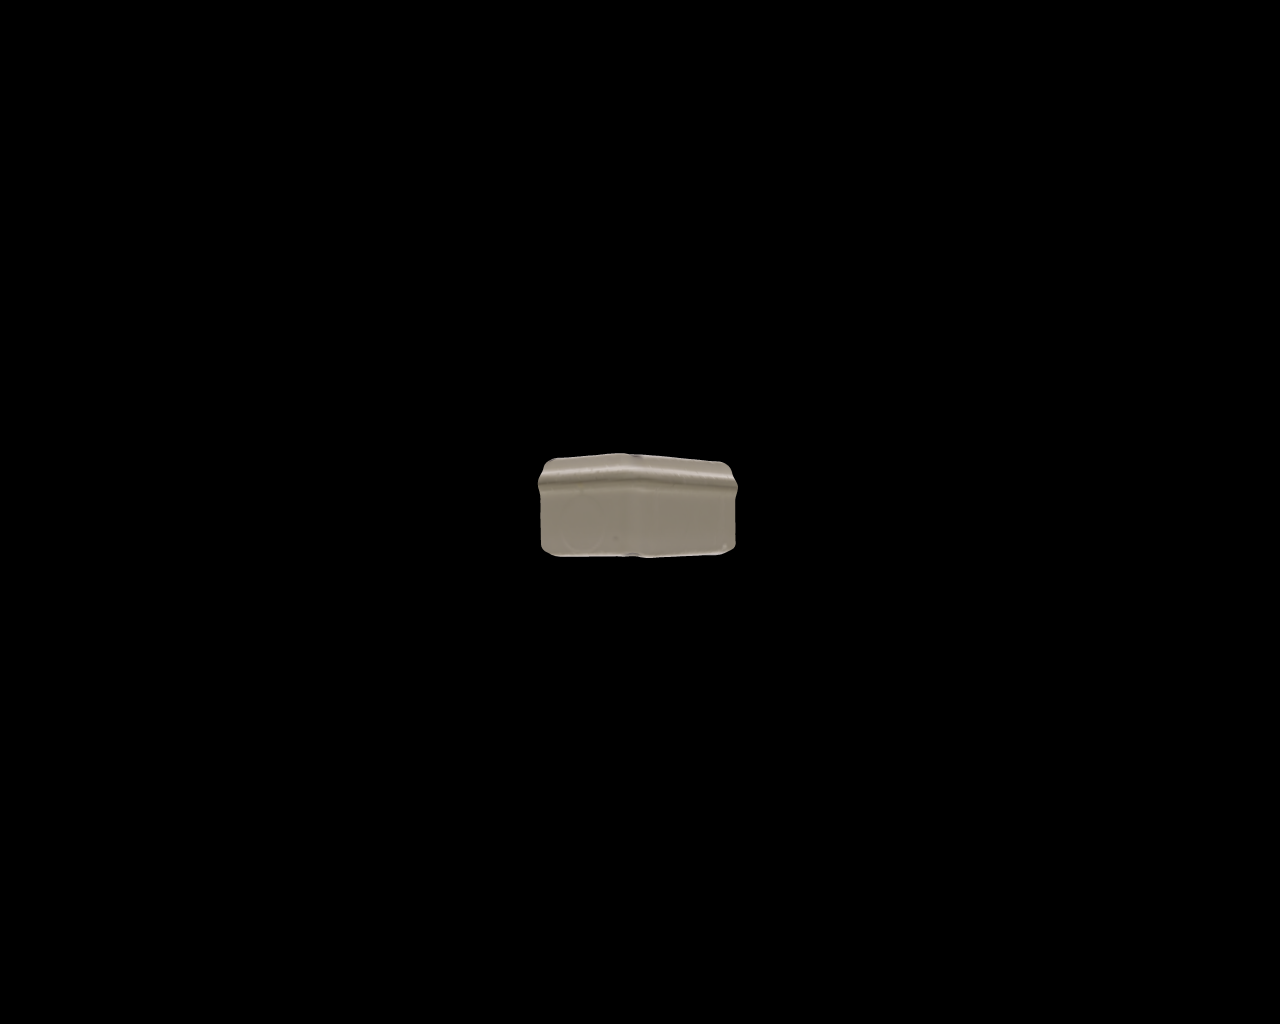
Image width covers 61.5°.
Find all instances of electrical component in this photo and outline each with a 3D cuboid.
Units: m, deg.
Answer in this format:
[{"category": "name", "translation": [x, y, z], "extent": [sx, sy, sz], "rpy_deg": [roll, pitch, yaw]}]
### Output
[{"category": "electrical component", "translation": [0.001, -0.003, 0.650], "extent": [0.078, 0.057, 0.113], "rpy_deg": [-2, -3, 36]}]
